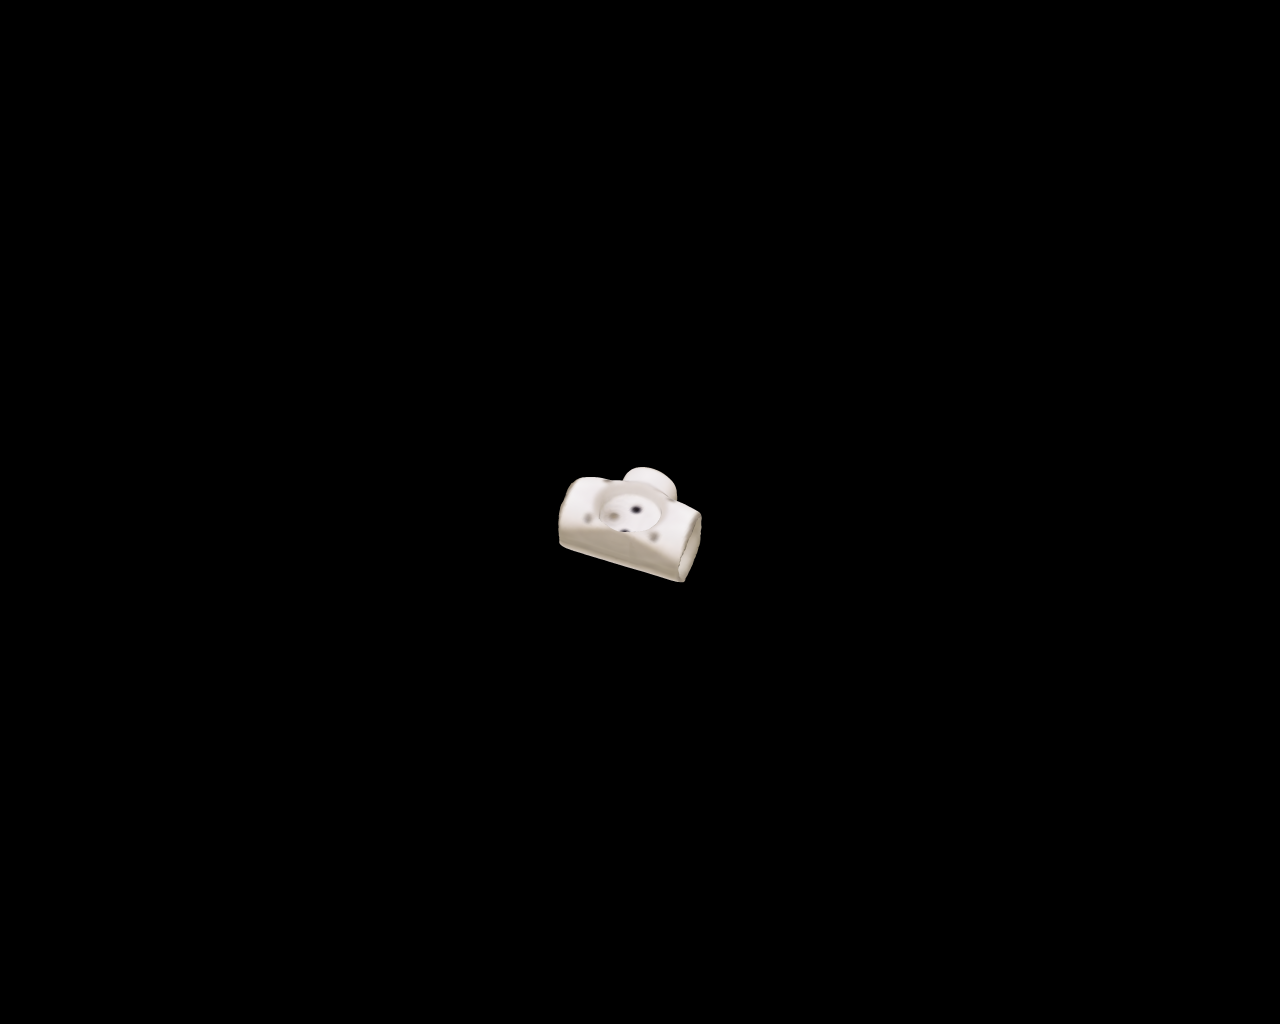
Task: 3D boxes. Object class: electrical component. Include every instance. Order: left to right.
[{"bbox_3d":[0.001,-0.003,0.650,0.077,0.079,0.044,17,-39,14],"label":"electrical component"}]
